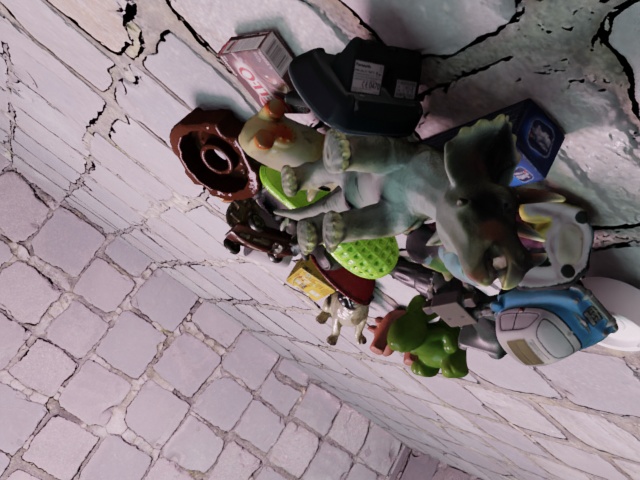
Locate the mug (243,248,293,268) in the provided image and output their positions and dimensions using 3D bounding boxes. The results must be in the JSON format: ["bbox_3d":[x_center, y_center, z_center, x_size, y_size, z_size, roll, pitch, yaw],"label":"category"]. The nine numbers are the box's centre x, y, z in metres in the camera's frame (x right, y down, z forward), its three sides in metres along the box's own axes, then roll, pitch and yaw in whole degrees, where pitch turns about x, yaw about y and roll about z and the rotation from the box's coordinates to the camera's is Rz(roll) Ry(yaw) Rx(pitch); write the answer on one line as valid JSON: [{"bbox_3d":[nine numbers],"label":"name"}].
[{"bbox_3d":[-0.125,0.028,1.296,0.107,0.081,0.110,30,159,-23],"label":"mug"}]

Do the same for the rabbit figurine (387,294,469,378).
[{"bbox_3d":[0.211,0.187,1.058,0.170,0.159,0.121,23,166,-34],"label":"rabbit figurine"}]

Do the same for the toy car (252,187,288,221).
[{"bbox_3d":[-0.066,-0.085,0.981,0.073,0.056,0.202,45,157,-14],"label":"toy car"}]

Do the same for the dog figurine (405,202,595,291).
[{"bbox_3d":[0.217,0.009,0.698,0.192,0.108,0.219,3,175,-2],"label":"dog figurine"}]

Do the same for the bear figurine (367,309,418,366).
[{"bbox_3d":[0.170,0.239,1.281,0.120,0.132,0.195,21,153,-1],"label":"bear figurine"}]

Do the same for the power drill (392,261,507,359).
[{"bbox_3d":[0.257,0.119,0.957,0.232,0.086,0.207,11,143,41],"label":"power drill"}]

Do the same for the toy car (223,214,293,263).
[{"bbox_3d":[-0.106,0.003,1.069,0.202,0.089,0.053,16,-138,-57],"label":"toy car"}]

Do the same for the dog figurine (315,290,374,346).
[{"bbox_3d":[0.068,0.135,1.281,0.172,0.121,0.190,-122,34,-47],"label":"dog figurine"}]

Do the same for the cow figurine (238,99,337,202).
[{"bbox_3d":[-0.023,-0.114,0.757,0.195,0.085,0.127,21,168,-29],"label":"cow figurine"}]

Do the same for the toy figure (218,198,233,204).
[{"bbox_3d":[-0.186,-0.113,1.091,0.058,0.064,0.154,9,159,-10],"label":"toy figure"}]

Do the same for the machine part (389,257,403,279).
[{"bbox_3d":[0.111,0.033,1.020,0.139,0.039,0.084,34,169,-9],"label":"machine part"}]

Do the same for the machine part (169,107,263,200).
[{"bbox_3d":[-0.171,-0.148,0.934,0.180,0.056,0.179,19,141,16],"label":"machine part"}]

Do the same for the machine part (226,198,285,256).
[{"bbox_3d":[-0.129,-0.026,1.140,0.079,0.079,0.243,23,169,26],"label":"machine part"}]

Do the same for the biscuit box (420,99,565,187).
[{"bbox_3d":[0.168,-0.090,0.608,0.059,0.063,0.203,39,159,-19],"label":"biscuit box"}]

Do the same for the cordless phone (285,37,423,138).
[{"bbox_3d":[0.006,-0.161,0.585,0.146,0.088,0.184,-8,-163,-44],"label":"cordless phone"}]

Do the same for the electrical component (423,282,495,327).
[{"bbox_3d":[0.216,0.098,0.854,0.078,0.045,0.102,36,142,-23],"label":"electrical component"}]

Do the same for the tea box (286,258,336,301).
[{"bbox_3d":[-0.010,0.082,1.264,0.098,0.068,0.169,35,159,-7],"label":"tea box"}]

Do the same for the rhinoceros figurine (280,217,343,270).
[{"bbox_3d":[-0.002,-0.003,0.987,0.073,0.112,0.191,42,179,-37],"label":"rhinoceros figurine"}]

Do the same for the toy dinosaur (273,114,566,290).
[{"bbox_3d":[0.073,-0.052,0.571,0.192,0.131,0.405,-5,-172,-16],"label":"toy dinosaur"}]

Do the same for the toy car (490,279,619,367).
[{"bbox_3d":[0.282,0.112,0.680,0.109,0.103,0.162,49,159,-6],"label":"toy car"}]
